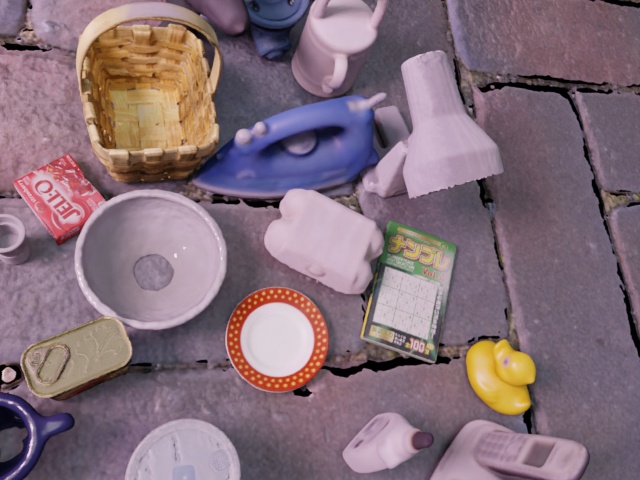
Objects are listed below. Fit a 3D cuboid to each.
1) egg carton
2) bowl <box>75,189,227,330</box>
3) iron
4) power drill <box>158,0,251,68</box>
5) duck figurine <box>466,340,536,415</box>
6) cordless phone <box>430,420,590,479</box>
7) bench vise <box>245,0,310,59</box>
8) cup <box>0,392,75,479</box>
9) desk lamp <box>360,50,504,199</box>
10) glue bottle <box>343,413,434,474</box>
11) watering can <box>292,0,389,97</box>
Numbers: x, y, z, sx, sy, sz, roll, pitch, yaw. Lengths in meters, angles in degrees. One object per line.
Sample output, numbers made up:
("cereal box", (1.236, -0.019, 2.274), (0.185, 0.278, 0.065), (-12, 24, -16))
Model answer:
("egg carton", (0.007, 0.003, 0.747), (0.150, 0.069, 0.107), (26, 65, -6))
("bowl", (-0.195, 0.030, 0.673), (0.168, 0.074, 0.167), (6, 69, -15))
("iron", (-0.036, -0.131, 0.743), (0.259, 0.141, 0.118), (-18, 76, -22))
("power drill", (-0.161, -0.299, 0.730), (0.076, 0.208, 0.229), (-25, 79, -23))
("duck figurine", (0.248, 0.176, 0.749), (0.078, 0.086, 0.104), (-24, 79, -23))
("cordless phone", (0.209, 0.276, 0.645), (0.094, 0.185, 0.148), (39, 65, 0))
("bench vise", (-0.089, -0.384, 0.776), (0.122, 0.219, 0.207), (-38, 85, -25))
("cup", (-0.302, 0.197, 0.568), (0.118, 0.095, 0.091), (-13, 75, -21))
("desk lamp", (0.127, -0.131, 0.753), (0.118, 0.213, 0.203), (-16, 76, -21))
("glue bottle", (0.082, 0.224, 0.632), (0.078, 0.173, 0.037), (-38, 84, -25))
("watering can", (0.027, -0.300, 0.795), (0.101, 0.194, 0.173), (-15, 75, -21))
